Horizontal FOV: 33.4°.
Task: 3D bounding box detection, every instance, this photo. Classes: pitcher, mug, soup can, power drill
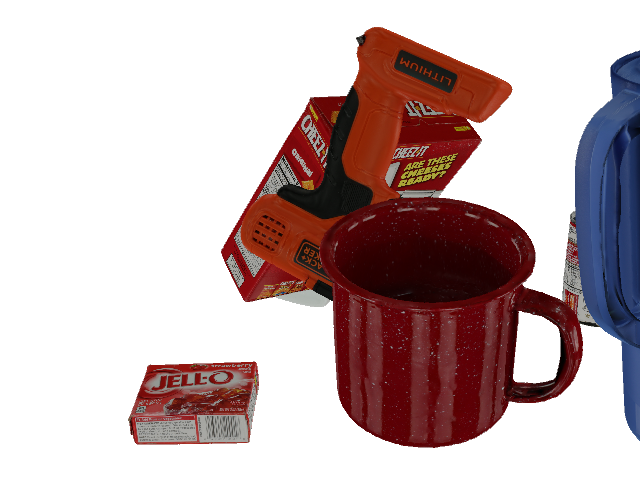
[{"bbox_3d":[0.229,0.011,0.627,0.149,0.243,0.144,2,22,16],"label":"pitcher"},{"bbox_3d":[0.058,0.040,0.476,0.117,0.081,0.093,11,33,21],"label":"mug"},{"bbox_3d":[0.274,0.026,1.045,0.068,0.102,0.068,1,18,0],"label":"soup can"},{"bbox_3d":[0.056,-0.035,0.724,0.184,0.188,0.057,27,10,12],"label":"power drill"}]

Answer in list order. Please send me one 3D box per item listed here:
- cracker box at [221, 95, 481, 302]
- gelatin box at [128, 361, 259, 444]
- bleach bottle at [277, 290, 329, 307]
[{"bbox_3d":[0.022,-0.041,0.986,0.163,0.072,0.214,-8,-33,-37],"label":"cracker box"},{"bbox_3d":[-0.095,0.123,0.813,0.089,0.030,0.073,-2,24,4],"label":"gelatin box"},{"bbox_3d":[0.026,-0.014,1.322,0.103,0.068,0.250,14,36,25],"label":"bleach bottle"}]
